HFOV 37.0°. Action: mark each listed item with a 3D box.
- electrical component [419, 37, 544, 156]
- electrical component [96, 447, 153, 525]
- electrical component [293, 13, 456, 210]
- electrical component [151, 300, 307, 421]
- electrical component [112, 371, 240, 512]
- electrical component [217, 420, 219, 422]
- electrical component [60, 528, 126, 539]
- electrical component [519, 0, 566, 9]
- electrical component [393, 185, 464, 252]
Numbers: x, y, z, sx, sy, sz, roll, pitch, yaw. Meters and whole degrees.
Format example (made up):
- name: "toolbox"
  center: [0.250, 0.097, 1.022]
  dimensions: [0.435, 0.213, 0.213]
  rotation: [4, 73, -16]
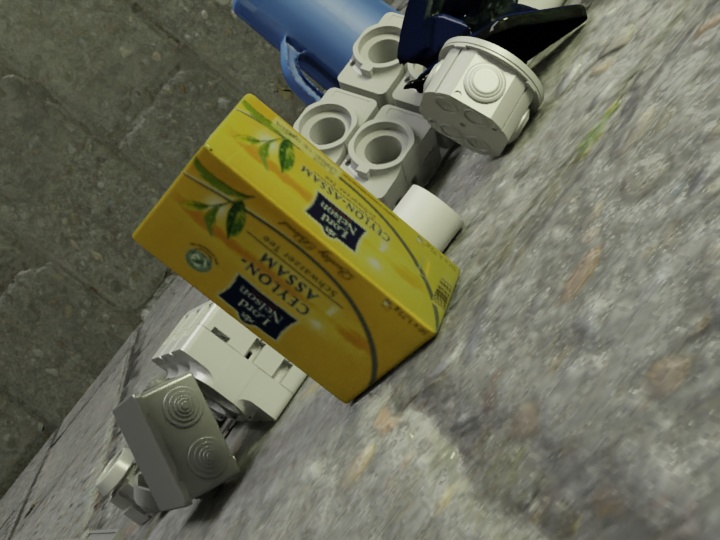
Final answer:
- name: "electrical component"
  center: [0.084, -0.121, 0.754]
  dimensions: [0.051, 0.080, 0.080]
  rotation: [-59, 12, -14]
- name: "electrical component"
  center: [-0.202, 0.192, 0.964]
  dimensions: [0.066, 0.055, 0.048]
  rotation: [-42, 14, 40]
- name: "electrical component"
  center: [0.025, -0.131, 0.917]
  dimensions: [0.186, 0.105, 0.060]
  rotation: [-56, -28, -24]
- name: "electrical component"
  center: [-0.108, 0.077, 0.861]
  dimensions: [0.061, 0.089, 0.150]
  rotation: [-55, 11, -18]
- name: "electrical component"
  center: [-0.137, 0.127, 0.799]
  dimensions: [0.048, 0.099, 0.100]
  rotation: [-25, -4, -26]
- name: "electrical component"
  center: [-0.139, 0.122, 0.979]
  dimensions: [0.065, 0.044, 0.044]
  rotation: [-61, 14, -24]
- name: "electrical component"
  center: [-0.200, 0.235, 0.795]
  dimensions: [0.078, 0.063, 0.121]
  rotation: [-57, 12, -25]
- name: "electrical component"
  center: [0.138, -0.220, 0.942]
  dimensions: [0.077, 0.044, 0.079]
  rotation: [-56, 12, -22]
- name: "electrical component"
  center: [0.028, -0.012, 0.717]
  dimensions: [0.081, 0.043, 0.043]
  rotation: [-52, 11, -4]
